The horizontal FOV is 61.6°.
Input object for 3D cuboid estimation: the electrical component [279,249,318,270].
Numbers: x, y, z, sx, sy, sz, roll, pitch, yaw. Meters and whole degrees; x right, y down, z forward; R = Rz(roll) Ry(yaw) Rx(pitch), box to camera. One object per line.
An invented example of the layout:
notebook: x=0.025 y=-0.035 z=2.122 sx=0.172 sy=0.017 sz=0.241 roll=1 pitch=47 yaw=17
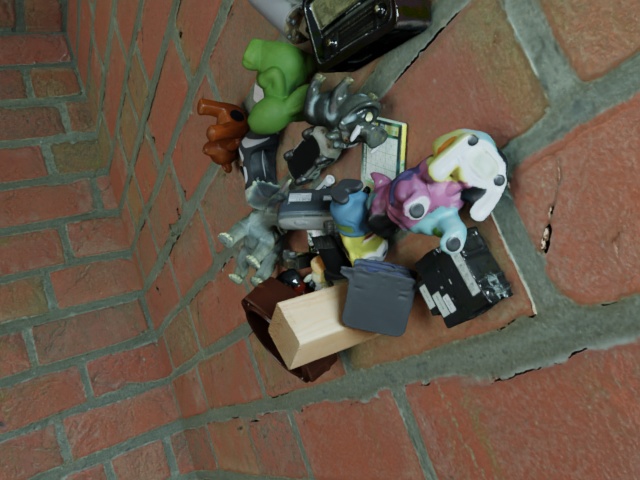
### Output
electrical component: x=-0.043 y=0.035 z=1.152 sx=0.078 sy=0.102 sz=0.045 roll=14 pitch=107 yaw=48

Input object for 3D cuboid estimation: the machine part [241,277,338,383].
machine part: x=-0.068 y=0.191 z=1.133 sx=0.202 sy=0.087 sz=0.200 roll=27 pitch=146 yaw=40

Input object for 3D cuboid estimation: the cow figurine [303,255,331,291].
cow figurine: x=0.014 y=0.114 z=1.116 sx=0.098 sy=0.068 sz=0.167 roll=-25 pitch=81 yaw=64

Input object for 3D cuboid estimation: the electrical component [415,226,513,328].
electrical component: x=0.202 y=0.060 z=0.788 sx=0.134 sy=0.058 sz=0.115 roll=-49 pitch=58 yaw=55

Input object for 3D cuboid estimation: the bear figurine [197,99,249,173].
bear figurine: x=-0.259 y=-0.258 z=1.366 sx=0.196 sy=0.132 sz=0.120 roll=-43 pitch=63 yaw=50

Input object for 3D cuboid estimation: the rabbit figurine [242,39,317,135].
rabbit figurine: x=-0.075 y=-0.276 z=1.033 sx=0.121 sy=0.159 sz=0.170 roll=61 pitch=-138 yaw=-78

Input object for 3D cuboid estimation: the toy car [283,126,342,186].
toy car: x=-0.018 y=-0.165 z=1.060 sx=0.073 sy=0.056 sz=0.202 roll=66 pitch=156 yaw=4

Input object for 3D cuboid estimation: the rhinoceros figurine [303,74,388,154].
rhinoceros figurine: x=0.038 y=-0.207 z=0.891 sx=0.191 sy=0.073 sz=0.112 roll=34 pitch=97 yaw=42

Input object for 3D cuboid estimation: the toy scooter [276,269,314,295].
toy scooter: x=-0.049 y=0.130 z=1.218 sx=0.135 sy=0.075 sz=0.184 roll=47 pitch=161 yaw=-4

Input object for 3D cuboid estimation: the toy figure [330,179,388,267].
toy figure: x=0.066 y=-0.028 z=0.920 sx=0.089 sy=0.082 sz=0.179 roll=-109 pitch=-5 yaw=-50

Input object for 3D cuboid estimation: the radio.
radio: x=0.066 y=-0.351 z=0.832 sx=0.230 sy=0.073 sz=0.131 roll=-5 pitch=97 yaw=60

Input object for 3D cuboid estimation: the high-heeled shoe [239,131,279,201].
high-heeled shoe: x=-0.120 y=-0.162 z=1.227 sx=0.145 sy=0.086 sz=0.248 roll=57 pitch=144 yaw=11

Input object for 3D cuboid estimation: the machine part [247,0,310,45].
machine part: x=-0.074 y=-0.445 z=1.026 sx=0.243 sy=0.079 sz=0.079 roll=51 pitch=141 yaw=35

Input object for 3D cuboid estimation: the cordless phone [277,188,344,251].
cordless phone: x=-0.003 y=-0.003 z=1.035 sx=0.089 sy=0.147 sz=0.184 roll=-83 pitch=-10 yaw=-58

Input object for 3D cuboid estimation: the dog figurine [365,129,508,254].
dog figurine: x=0.148 y=-0.077 z=0.775 sx=0.191 sy=0.108 sz=0.219 roll=-54 pitch=19 yaw=4

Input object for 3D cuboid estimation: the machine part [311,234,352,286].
machine part: x=0.031 y=0.043 z=1.011 sx=0.084 sy=0.039 sz=0.138 roll=-10 pitch=135 yaw=26

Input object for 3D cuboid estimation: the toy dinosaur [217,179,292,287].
toy dinosaur: x=-0.131 y=0.002 z=1.254 sx=0.131 sy=0.192 sz=0.404 roll=34 pitch=154 yaw=8

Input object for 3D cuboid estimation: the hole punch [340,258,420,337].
hole punch: x=0.101 y=0.085 z=0.901 sx=0.092 sy=0.142 sz=0.115 roll=-64 pitch=-14 yaw=-64
